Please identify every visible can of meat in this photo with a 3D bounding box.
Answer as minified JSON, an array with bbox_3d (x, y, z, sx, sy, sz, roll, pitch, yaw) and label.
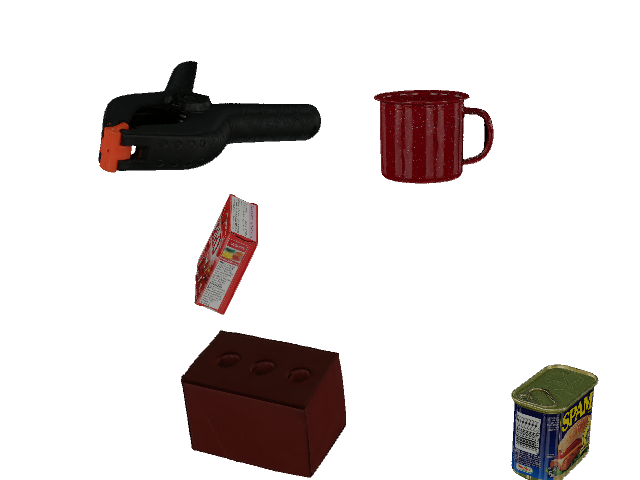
[{"bbox_3d":[0.230,0.182,1.058,0.058,0.084,0.101,13,23,36],"label":"can of meat"}]

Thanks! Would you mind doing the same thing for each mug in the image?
[{"bbox_3d":[0.112,-0.103,1.054,0.117,0.081,0.093,1,15,10],"label":"mug"}]

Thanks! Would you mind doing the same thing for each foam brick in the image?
[{"bbox_3d":[-0.031,0.092,0.604,0.078,0.051,0.053,9,30,21],"label":"foam brick"}]

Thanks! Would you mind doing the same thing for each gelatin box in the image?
[{"bbox_3d":[-0.081,0.010,0.917,0.030,0.073,0.089,22,21,-14],"label":"gelatin box"}]

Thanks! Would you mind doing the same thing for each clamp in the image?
[{"bbox_3d":[-0.093,-0.084,0.709,0.120,0.039,0.171,22,25,32],"label":"clamp"}]
